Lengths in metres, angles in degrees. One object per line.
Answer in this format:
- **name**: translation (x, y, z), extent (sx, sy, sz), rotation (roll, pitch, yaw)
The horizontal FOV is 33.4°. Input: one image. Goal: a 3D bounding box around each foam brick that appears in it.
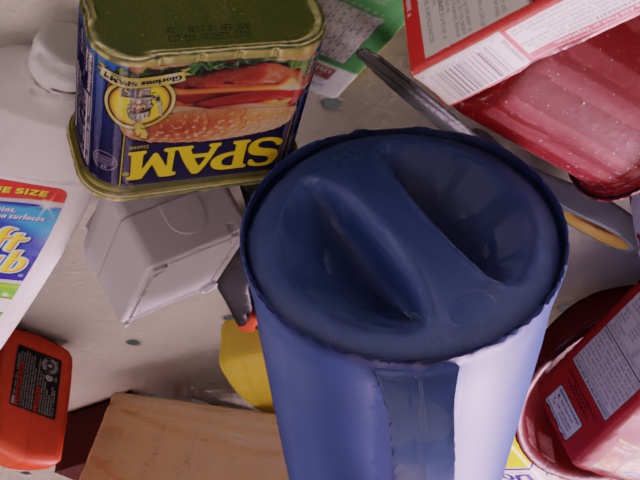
- **foam brick**: translation (-0.164, 0.162, 0.853), extent (0.078, 0.051, 0.053), rotation (-23, 140, 32)

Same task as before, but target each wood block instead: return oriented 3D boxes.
- **wood block**: translation (-0.060, 0.171, 0.743), extent (0.207, 0.090, 0.090), rotation (1, 152, 38)

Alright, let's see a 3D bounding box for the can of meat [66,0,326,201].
- **can of meat**: translation (-0.053, -0.068, 0.450), extent (0.102, 0.057, 0.084), rotation (-8, 147, -20)

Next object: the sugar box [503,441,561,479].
- **sugar box**: translation (0.109, 0.136, 0.786), extent (0.093, 0.048, 0.176), rotation (1, 148, 34)

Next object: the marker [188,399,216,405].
- **marker**: translation (-0.050, 0.149, 0.856), extent (0.121, 0.020, 0.020), rotation (17, 144, -20)

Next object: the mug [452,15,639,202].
- **mug**: translation (0.101, -0.075, 0.458), extent (0.081, 0.093, 0.117), rotation (24, 173, -22)

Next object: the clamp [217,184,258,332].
- **clamp**: translation (-0.004, 0.001, 0.613), extent (0.120, 0.039, 0.172), rotation (12, 145, -9)

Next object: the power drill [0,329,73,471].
- **power drill**: translation (-0.251, 0.162, 0.759), extent (0.057, 0.184, 0.188), rotation (27, 130, -33)

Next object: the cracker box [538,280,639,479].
- **cracker box**: translation (0.251, 0.054, 0.588), extent (0.164, 0.072, 0.214), rotation (23, 119, -29)

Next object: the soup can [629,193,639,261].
- **soup can**: translation (0.182, -0.022, 0.507), extent (0.068, 0.102, 0.068), rotation (1, 147, 1)

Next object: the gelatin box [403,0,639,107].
- **gelatin box**: translation (0.073, -0.101, 0.393), extent (0.089, 0.073, 0.030), rotation (-24, 143, 30)

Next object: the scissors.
- **scissors**: translation (0.096, -0.035, 0.511), extent (0.096, 0.016, 0.201), rotation (21, 172, 31)

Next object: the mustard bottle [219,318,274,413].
- **mustard bottle**: translation (0.038, 0.067, 0.690), extent (0.192, 0.058, 0.096), rotation (-14, 145, 23)

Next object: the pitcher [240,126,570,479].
- **pitcher**: translation (0.037, 0.081, 0.508), extent (0.145, 0.149, 0.243), rotation (32, 146, 28)

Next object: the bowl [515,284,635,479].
- **bowl**: translation (0.192, 0.081, 0.679), extent (0.162, 0.055, 0.162), rotation (-7, 129, -9)

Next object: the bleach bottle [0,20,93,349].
- **bleach bottle**: translation (-0.177, -0.026, 0.563), extent (0.102, 0.068, 0.251), rotation (21, 140, -19)
